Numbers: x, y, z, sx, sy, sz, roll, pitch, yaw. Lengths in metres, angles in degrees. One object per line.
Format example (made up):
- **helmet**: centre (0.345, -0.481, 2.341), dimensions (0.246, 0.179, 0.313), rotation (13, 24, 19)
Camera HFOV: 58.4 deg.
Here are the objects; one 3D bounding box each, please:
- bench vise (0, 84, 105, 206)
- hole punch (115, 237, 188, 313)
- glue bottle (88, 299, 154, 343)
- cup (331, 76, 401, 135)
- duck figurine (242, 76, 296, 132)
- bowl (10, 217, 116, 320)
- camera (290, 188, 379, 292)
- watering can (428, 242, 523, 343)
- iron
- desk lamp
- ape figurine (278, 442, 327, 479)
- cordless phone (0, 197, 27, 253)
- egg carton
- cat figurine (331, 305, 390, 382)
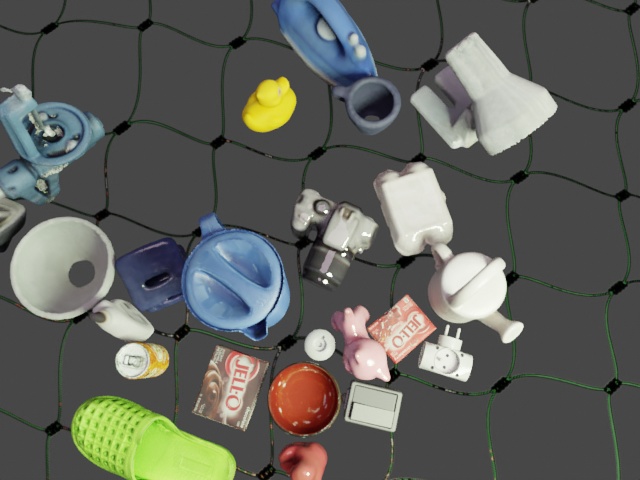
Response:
- **bench vise**: centre (-0.449, -0.143, 0.904), dimensions (0.121, 0.220, 0.207), rotation (23, 80, 6)
- **hole punch**: centre (-0.258, 0.058, 0.926), dimensions (0.108, 0.091, 0.101), rotation (-24, 79, -3)
- **glue bottle**: centre (-0.312, 0.121, 0.873), dimensions (0.037, 0.173, 0.078), rotation (-44, 81, -7)
- **cup**: centre (0.074, -0.221, 0.971), dimensions (0.117, 0.095, 0.092), rotation (20, 80, 5)
- **duck figurine**: centre (-0.091, -0.239, 0.983), dimensions (0.104, 0.086, 0.077), rotation (-39, 80, -6)
- **bowl**: centre (-0.408, 0.049, 0.939), dimensions (0.167, 0.075, 0.167), rotation (0, 79, 1)
- **camera**: centre (0.009, 0.003, 0.926), dimensions (0.143, 0.101, 0.137), rotation (24, 80, 6)
- **watering can**: centre (0.233, 0.074, 0.860), dimensions (0.172, 0.194, 0.101), rotation (30, 81, 7)
- **iron**: centre (0.024, -0.357, 0.975), dimensions (0.119, 0.141, 0.258), rotation (-38, 80, -6)
- **desk lamp**: centre (0.250, -0.220, 0.907), dimensions (0.118, 0.213, 0.203), rotation (-40, 80, -6)
- **ape figurine**: centre (-0.024, 0.344, 0.864), dimensions (0.076, 0.092, 0.078), rotation (-26, 79, -4)
- **cordless phone**: centre (-0.577, -0.050, 0.906), dimensions (0.147, 0.185, 0.094), rotation (15, 80, 5)
- **egg carton**: centre (0.156, -0.053, 0.950), dimensions (0.107, 0.069, 0.150), rotation (-19, 79, -2)
- **cat figurine**: centre (0.062, 0.162, 0.885), dimensions (0.067, 0.118, 0.128), rotation (-19, 79, -2)
